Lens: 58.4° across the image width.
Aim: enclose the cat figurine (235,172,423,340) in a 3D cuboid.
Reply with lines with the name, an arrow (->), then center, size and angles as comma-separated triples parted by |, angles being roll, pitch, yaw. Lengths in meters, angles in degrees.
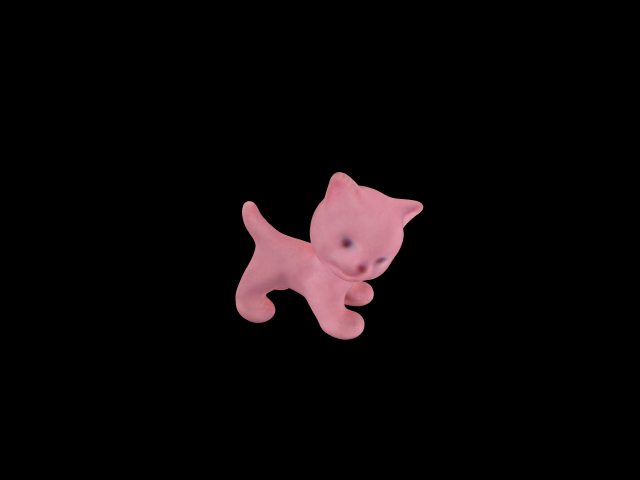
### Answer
cat figurine -> 0.004, 0.001, 0.400 | 0.127, 0.118, 0.067 | 7, 31, 13
